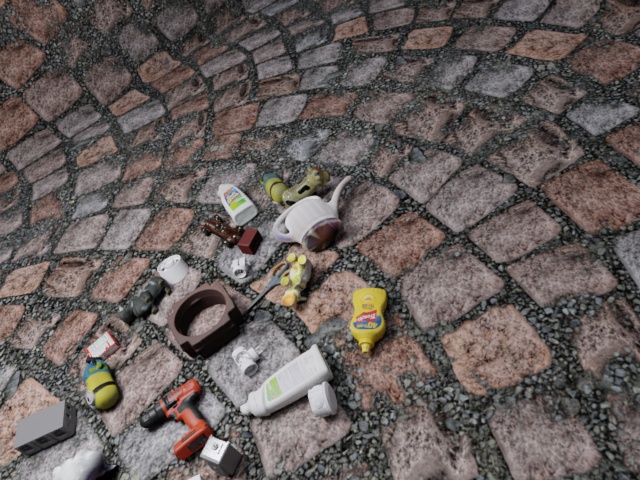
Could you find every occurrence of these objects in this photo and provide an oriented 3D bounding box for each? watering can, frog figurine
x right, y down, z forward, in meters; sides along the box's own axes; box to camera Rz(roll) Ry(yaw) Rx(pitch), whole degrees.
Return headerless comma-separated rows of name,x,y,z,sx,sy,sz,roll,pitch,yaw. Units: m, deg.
watering can,0.005,-0.087,1.738,0.349,0.102,0.228,-33,45,-9
frog figurine,-0.626,0.603,1.321,0.160,0.121,0.139,12,72,18
